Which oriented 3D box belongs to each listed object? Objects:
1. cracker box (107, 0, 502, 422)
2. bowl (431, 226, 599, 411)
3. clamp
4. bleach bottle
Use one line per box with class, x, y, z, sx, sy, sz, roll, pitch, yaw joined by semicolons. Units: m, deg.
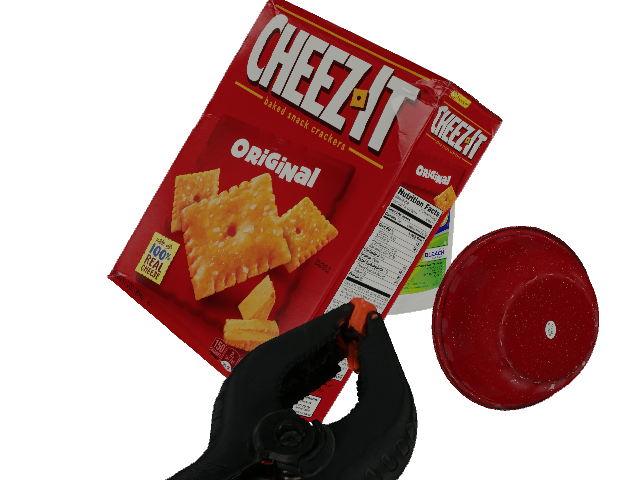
cracker box;-0.017;-0.023;0.654;0.164;0.214;0.072;34;7;38
bowl;0.177;0.070;0.898;0.161;0.162;0.055;0;6;-21
clamp;-0.004;0.090;0.390;0.120;0.039;0.171;26;50;18
bleach bottle;0.103;-0.047;1.196;0.102;0.251;0.068;-8;22;-26
